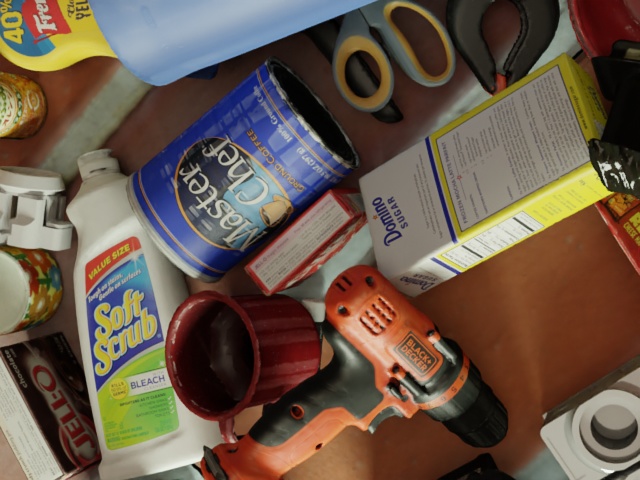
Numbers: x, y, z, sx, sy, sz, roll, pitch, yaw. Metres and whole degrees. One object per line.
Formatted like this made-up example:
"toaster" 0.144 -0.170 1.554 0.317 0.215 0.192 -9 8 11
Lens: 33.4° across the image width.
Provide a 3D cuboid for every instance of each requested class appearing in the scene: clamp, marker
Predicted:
"clamp" -0.003 -0.200 0.790 0.210 0.036 0.164 25 98 10
"marker" -0.009 0.106 0.818 0.020 0.020 0.121 5 94 16
"clamp" 0.119 -0.187 0.744 0.120 0.039 0.171 11 99 6

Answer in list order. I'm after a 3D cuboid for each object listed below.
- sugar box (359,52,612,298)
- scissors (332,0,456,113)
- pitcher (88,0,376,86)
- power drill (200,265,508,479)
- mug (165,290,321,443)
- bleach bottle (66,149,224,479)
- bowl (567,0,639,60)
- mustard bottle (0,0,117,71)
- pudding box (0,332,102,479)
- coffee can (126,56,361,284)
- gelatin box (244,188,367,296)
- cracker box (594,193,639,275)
"sugar box" 0.113 -0.040 0.726 0.176 0.048 0.093 -32 52 31
"scissors" 0.012 -0.175 0.762 0.096 0.016 0.202 -45 84 13
"pitcher" -0.031 -0.204 0.693 0.243 0.149 0.145 -14 88 21
"power drill" 0.025 0.134 0.738 0.187 0.057 0.184 -46 115 -4
"mug" -0.053 0.093 0.786 0.093 0.081 0.117 -4 89 38
"bleach bottle" -0.151 0.055 0.836 0.103 0.068 0.251 -17 86 16
"bowl" 0.246 -0.174 0.709 0.162 0.055 0.162 1 94 16
"mustard bottle" -0.206 -0.183 0.840 0.192 0.058 0.096 -3 92 17
"pudding box" -0.214 0.134 0.843 0.039 0.090 0.113 -34 83 16
"coffee can" -0.056 -0.050 0.779 0.140 0.102 0.103 -38 82 15
"gelatin box" -0.005 0.001 0.783 0.089 0.073 0.030 -43 82 14
"cracker box" 0.290 -0.038 0.660 0.214 0.072 0.164 -35 48 15
